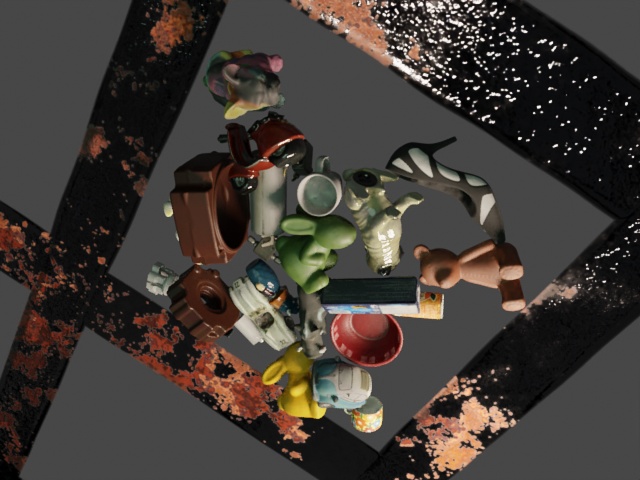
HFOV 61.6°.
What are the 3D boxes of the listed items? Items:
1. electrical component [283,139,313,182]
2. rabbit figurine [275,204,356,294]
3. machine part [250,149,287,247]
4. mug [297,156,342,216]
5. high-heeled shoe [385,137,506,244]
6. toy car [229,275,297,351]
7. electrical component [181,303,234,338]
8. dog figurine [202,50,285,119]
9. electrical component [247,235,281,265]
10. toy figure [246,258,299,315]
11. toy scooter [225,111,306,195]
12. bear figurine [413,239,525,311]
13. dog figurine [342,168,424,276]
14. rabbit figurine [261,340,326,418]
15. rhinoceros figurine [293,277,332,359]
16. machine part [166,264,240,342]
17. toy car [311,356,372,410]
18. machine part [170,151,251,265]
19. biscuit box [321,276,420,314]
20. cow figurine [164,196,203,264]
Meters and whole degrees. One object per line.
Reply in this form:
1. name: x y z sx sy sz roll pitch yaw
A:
1. electrical component: -0.044 -0.156 1.056 0.045 0.102 0.078 0 87 16
2. rabbit figurine: -0.002 -0.003 1.089 0.159 0.121 0.170 47 128 -4
3. machine part: -0.105 -0.098 1.108 0.079 0.079 0.243 7 116 13
4. mug: 0.005 -0.111 1.053 0.081 0.107 0.109 -2 105 15
5. high-heeled shoe: 0.234 -0.079 1.002 0.145 0.086 0.248 -28 86 4
6. toy car: -0.132 0.169 1.250 0.073 0.056 0.201 -33 102 26
7. electrical component: -0.265 0.192 1.289 0.119 0.075 0.047 20 119 11
8. dog figurine: -0.149 -0.277 0.959 0.192 0.219 0.108 9 113 11
9. electrical component: -0.115 0.012 1.192 0.094 0.021 0.063 37 118 -1
10. toy figure: -0.103 0.110 1.212 0.154 0.064 0.058 52 157 -14
11. toy scooter: -0.116 -0.179 1.000 0.184 0.075 0.135 -29 80 30
12. bear figurine: 0.285 0.063 1.042 0.196 0.132 0.120 -6 124 12
13. dog figurine: 0.100 -0.034 1.076 0.172 0.121 0.190 48 143 29
14. rabbit figurine: -0.049 0.320 1.282 0.163 0.122 0.173 2 101 25
15. rhinoceros figurine: -0.014 0.167 1.185 0.073 0.112 0.190 2 107 13
16. machine part: -0.258 0.140 1.212 0.056 0.179 0.179 -36 100 24
17. toy car: 0.062 0.326 1.209 0.161 0.109 0.103 27 144 -34
18. machine part: -0.211 -0.066 1.082 0.087 0.201 0.201 -1 113 14
19. biscuit box: 0.104 0.116 1.111 0.203 0.063 0.059 -2 151 18
20. cow figurine: -0.269 -0.030 1.195 0.098 0.068 0.167 -17 110 16
